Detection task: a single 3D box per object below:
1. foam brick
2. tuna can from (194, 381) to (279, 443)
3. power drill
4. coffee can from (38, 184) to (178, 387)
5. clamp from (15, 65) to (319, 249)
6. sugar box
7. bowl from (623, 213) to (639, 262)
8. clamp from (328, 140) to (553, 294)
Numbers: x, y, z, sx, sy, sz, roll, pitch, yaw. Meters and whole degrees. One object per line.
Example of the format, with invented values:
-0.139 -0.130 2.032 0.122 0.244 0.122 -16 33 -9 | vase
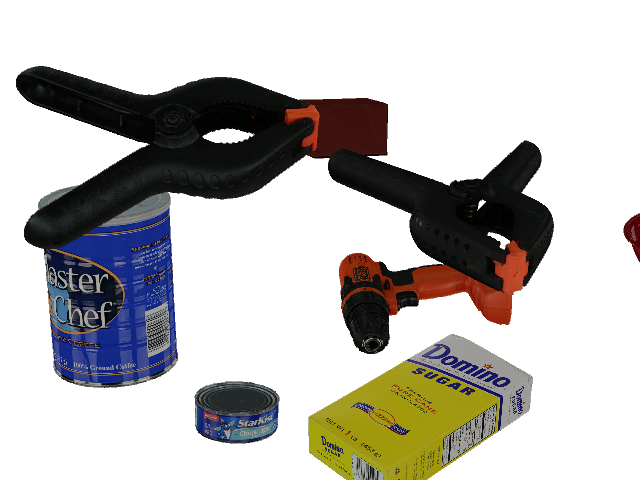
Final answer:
0.020 -0.109 1.030 0.078 0.051 0.053 -4 15 -21 | foam brick
-0.085 0.173 1.079 0.086 0.034 0.086 2 13 -1 | tuna can
0.116 0.065 1.202 0.187 0.057 0.184 -3 28 -3 | power drill
-0.169 0.033 0.861 0.103 0.140 0.103 0 19 0 | coffee can
-0.090 -0.062 0.596 0.171 0.120 0.039 -13 -27 -17 | clamp
0.085 0.143 0.886 0.175 0.048 0.093 -28 39 -34 | sugar box
0.405 0.016 1.138 0.162 0.055 0.162 -3 23 1 | bowl
0.091 -0.024 0.735 0.164 0.036 0.210 -1 26 -2 | clamp
